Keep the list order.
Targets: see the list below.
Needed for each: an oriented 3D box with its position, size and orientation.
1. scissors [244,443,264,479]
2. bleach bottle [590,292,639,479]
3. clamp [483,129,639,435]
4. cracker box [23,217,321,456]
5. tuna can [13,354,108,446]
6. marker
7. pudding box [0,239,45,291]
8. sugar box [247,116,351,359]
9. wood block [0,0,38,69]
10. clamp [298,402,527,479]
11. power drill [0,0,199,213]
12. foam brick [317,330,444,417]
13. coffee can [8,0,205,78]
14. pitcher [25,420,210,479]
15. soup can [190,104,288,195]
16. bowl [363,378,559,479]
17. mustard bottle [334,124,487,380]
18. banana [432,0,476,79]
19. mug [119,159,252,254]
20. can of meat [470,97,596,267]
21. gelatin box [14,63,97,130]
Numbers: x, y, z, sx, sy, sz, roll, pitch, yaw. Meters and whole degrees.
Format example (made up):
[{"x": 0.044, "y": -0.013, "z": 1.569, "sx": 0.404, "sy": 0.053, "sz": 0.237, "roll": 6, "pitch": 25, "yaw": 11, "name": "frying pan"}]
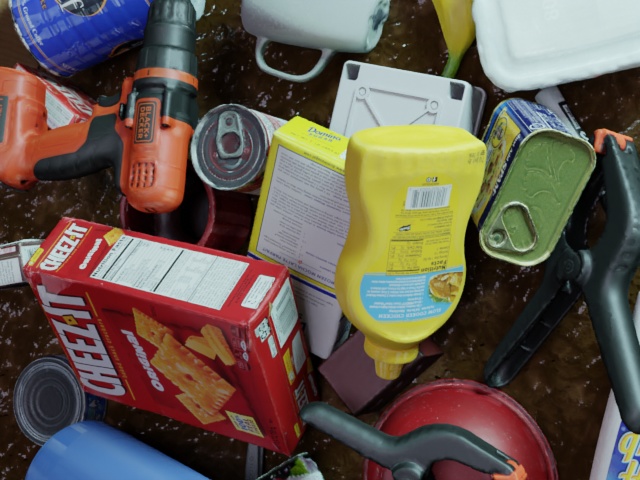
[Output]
[{"x": -0.043, "y": 0.247, "z": 0.906, "sx": 0.096, "sy": 0.016, "sz": 0.202, "roll": 19, "pitch": 89, "yaw": 15, "name": "scissors"}, {"x": 0.245, "y": 0.165, "z": 0.752, "sx": 0.103, "sy": 0.068, "sz": 0.251, "roll": 14, "pitch": 96, "yaw": 25, "name": "bleach bottle"}, {"x": 0.195, "y": 0.028, "z": 0.754, "sx": 0.165, "sy": 0.036, "sz": 0.210, "roll": 23, "pitch": 99, "yaw": 59, "name": "clamp"}, {"x": -0.118, "y": 0.079, "z": 0.869, "sx": 0.214, "sy": 0.072, "sz": 0.164, "roll": 12, "pitch": 138, "yaw": 24, "name": "cracker box"}, {"x": -0.242, "y": 0.149, "z": 0.992, "sx": 0.086, "sy": 0.033, "sz": 0.086, "roll": -1, "pitch": 87, "yaw": 24, "name": "tuna can"}, {"x": 0.200, "y": -0.062, "z": 0.805, "sx": 0.020, "sy": 0.020, "sz": 0.121, "roll": -33, "pitch": 75, "yaw": 20, "name": "marker"}, {"x": -0.265, "y": 0.024, "z": 0.965, "sx": 0.090, "sy": 0.113, "sz": 0.039, "roll": -11, "pitch": 86, "yaw": 25, "name": "pudding box"}, {"x": -0.006, "y": 0.001, "z": 0.842, "sx": 0.093, "sy": 0.048, "sz": 0.176, "roll": 26, "pitch": 128, "yaw": 16, "name": "sugar box"}, {"x": -0.353, "y": -0.199, "z": 0.964, "sx": 0.090, "sy": 0.205, "sz": 0.091, "roll": 6, "pitch": 90, "yaw": 25, "name": "wood block"}, {"x": 0.061, "y": 0.166, "z": 0.785, "sx": 0.172, "sy": 0.039, "sz": 0.120, "roll": -16, "pitch": 93, "yaw": 19, "name": "clamp"}, {"x": -0.187, "y": -0.112, "z": 0.882, "sx": 0.188, "sy": 0.057, "sz": 0.184, "roll": -1, "pitch": 77, "yaw": 25, "name": "power drill"}, {"x": 0.048, "y": 0.096, "z": 0.850, "sx": 0.078, "sy": 0.052, "sz": 0.051, "roll": -44, "pitch": 72, "yaw": 17, "name": "foam brick"}, {"x": -0.188, "y": -0.216, "z": 0.944, "sx": 0.140, "sy": 0.102, "sz": 0.103, "roll": -18, "pitch": 80, "yaw": 23, "name": "coffee can"}, {"x": -0.139, "y": 0.249, "z": 0.864, "sx": 0.243, "sy": 0.149, "sz": 0.145, "roll": 20, "pitch": 137, "yaw": 42, "name": "pitcher"}, {"x": -0.051, "y": -0.070, "z": 0.875, "sx": 0.069, "sy": 0.102, "sz": 0.068, "roll": -1, "pitch": 87, "yaw": 25, "name": "soup can"}, {"x": 0.098, "y": 0.190, "z": 0.822, "sx": 0.162, "sy": 0.055, "sz": 0.162, "roll": -1, "pitch": 88, "yaw": 25, "name": "bowl"}, {"x": 0.059, "y": 0.015, "z": 0.767, "sx": 0.058, "sy": 0.096, "sz": 0.192, "roll": -131, "pitch": 42, "yaw": -57, "name": "mustard bottle"}, {"x": 0.075, "y": -0.226, "z": 0.860, "sx": 0.070, "sy": 0.037, "sz": 0.198, "roll": -35, "pitch": 74, "yaw": 20, "name": "banana"}, {"x": -0.117, "y": -0.012, "z": 0.914, "sx": 0.093, "sy": 0.081, "sz": 0.117, "roll": 37, "pitch": 102, "yaw": 22, "name": "mug"}, {"x": 0.147, "y": -0.045, "z": 0.779, "sx": 0.057, "sy": 0.084, "sz": 0.102, "roll": 16, "pitch": 112, "yaw": -14, "name": "can of meat"}, {"x": -0.233, "y": -0.122, "z": 0.978, "sx": 0.089, "sy": 0.073, "sz": 0.030, "roll": 40, "pitch": 103, "yaw": 21, "name": "gelatin box"}]
